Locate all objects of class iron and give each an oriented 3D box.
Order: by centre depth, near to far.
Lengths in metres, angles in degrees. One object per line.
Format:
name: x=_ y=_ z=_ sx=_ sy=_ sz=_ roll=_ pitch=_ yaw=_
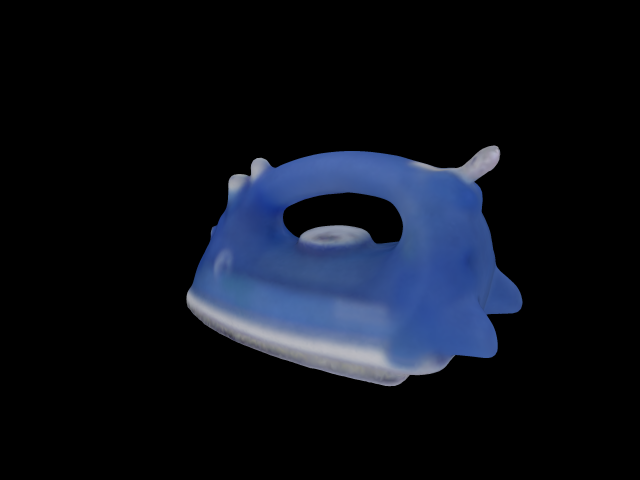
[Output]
iron: x=0.004 y=0.001 z=0.400 sx=0.257 sy=0.141 sz=0.119 roll=7 pitch=15 yaw=26
